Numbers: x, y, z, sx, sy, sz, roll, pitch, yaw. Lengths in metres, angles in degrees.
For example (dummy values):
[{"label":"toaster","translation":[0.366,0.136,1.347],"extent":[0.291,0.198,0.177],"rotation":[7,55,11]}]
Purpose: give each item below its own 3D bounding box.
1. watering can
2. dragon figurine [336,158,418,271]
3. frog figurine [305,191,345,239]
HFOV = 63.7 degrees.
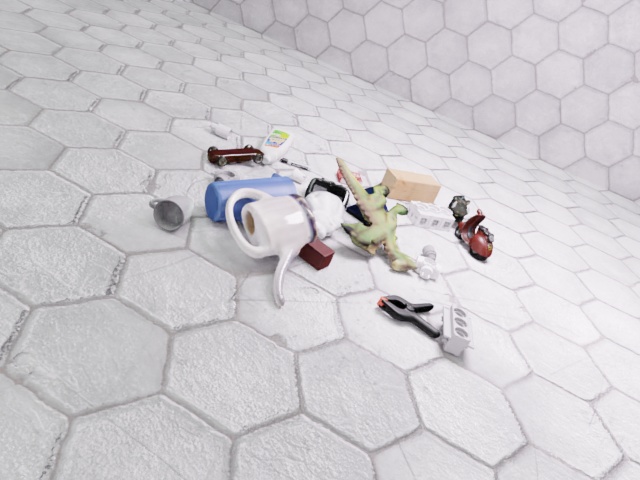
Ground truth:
[{"label":"watering can","translation":[-0.102,-0.003,1.308],"extent":[0.226,0.101,0.353],"rotation":[-16,61,-31]},{"label":"dragon figurine","translation":[0.144,-0.065,1.541],"extent":[0.411,0.120,0.247],"rotation":[45,34,3]},{"label":"frog figurine","translation":[0.005,-0.077,1.528],"extent":[0.137,0.121,0.161],"rotation":[42,18,-3]}]
